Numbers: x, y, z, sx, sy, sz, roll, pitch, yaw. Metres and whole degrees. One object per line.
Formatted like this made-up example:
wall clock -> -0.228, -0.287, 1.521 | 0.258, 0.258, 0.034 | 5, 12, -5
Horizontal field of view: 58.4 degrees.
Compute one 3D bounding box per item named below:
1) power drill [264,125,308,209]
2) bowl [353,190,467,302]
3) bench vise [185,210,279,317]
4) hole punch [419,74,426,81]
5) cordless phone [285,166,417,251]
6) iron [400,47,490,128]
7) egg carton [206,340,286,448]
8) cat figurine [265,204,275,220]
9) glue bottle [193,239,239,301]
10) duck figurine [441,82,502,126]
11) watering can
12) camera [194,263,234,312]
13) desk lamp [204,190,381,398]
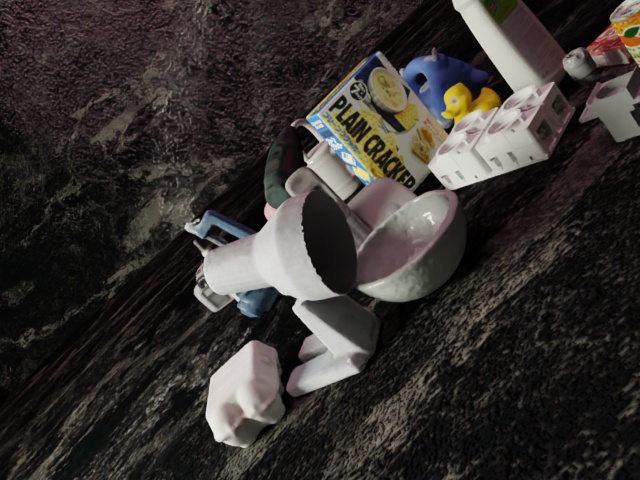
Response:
power drill -> -0.024, -0.103, 1.102 | 0.075, 0.209, 0.229 | -35, 19, 28
bowl -> 0.119, 0.020, 0.702 | 0.167, 0.075, 0.167 | -39, 17, 15
bench vise -> -0.128, 0.005, 1.061 | 0.208, 0.220, 0.121 | -52, 19, -26
hole punch -> 0.234, -0.360, 1.331 | 0.108, 0.091, 0.101 | -38, 18, 20
cordless phone -> 0.050, -0.059, 0.862 | 0.148, 0.185, 0.094 | -48, 17, -13
iron -> 0.219, -0.310, 1.154 | 0.119, 0.141, 0.257 | -46, 17, -7
egg carton -> -0.096, 0.203, 0.770 | 0.107, 0.069, 0.150 | -42, 17, 5
cat figurine -> -0.083, -0.053, 1.281 | 0.067, 0.118, 0.127 | -42, 17, 5
glue bottle -> -0.191, 0.059, 1.162 | 0.037, 0.173, 0.078 | -39, 17, 16
duck figurine -> 0.252, -0.230, 0.981 | 0.104, 0.086, 0.077 | -46, 17, -7
watering can -> -0.002, -0.178, 1.261 | 0.172, 0.194, 0.101 | -34, 20, 31
camera -> -0.218, 0.071, 1.325 | 0.143, 0.101, 0.137 | -37, 18, 23
desk lamp -> -0.022, 0.065, 0.679 | 0.203, 0.214, 0.118 | -33, 20, 33
